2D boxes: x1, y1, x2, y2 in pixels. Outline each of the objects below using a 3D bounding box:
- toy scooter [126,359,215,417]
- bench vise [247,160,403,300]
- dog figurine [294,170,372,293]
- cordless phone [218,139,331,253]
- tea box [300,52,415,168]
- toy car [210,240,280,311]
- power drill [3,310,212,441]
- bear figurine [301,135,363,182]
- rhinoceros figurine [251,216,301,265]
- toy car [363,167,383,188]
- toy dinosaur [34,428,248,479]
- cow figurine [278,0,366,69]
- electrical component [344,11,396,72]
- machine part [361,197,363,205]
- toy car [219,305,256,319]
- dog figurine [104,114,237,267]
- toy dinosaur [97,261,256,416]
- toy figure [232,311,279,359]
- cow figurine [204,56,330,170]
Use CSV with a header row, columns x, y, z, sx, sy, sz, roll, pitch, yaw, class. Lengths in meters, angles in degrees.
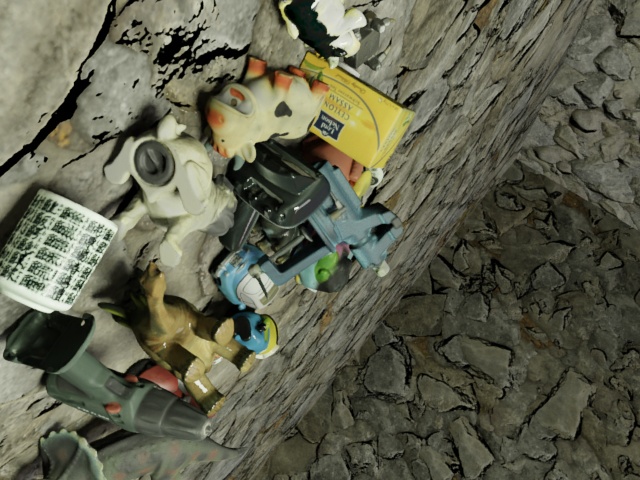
x,y,z,sx,sy,sz,roll,pitch,yaw,class
-0.253,0.269,0.944,0.075,0.135,0.183,-54,160,3,toy scooter
0.001,0.002,0.853,0.241,0.129,0.223,-35,123,1,bench vise
0.027,-0.032,1.003,0.191,0.109,0.219,-66,170,-67,dog figurine
-0.082,-0.042,0.778,0.088,0.147,0.184,-6,128,-55,cordless phone
0.038,-0.187,0.778,0.098,0.170,0.068,-62,161,20,tea box
-0.121,0.068,0.958,0.109,0.103,0.161,-49,163,-15,toy car
-0.259,0.167,0.652,0.207,0.232,0.086,66,39,-53,power drill
0.047,-0.164,0.931,0.196,0.120,0.131,-52,166,-21,bear figurine
-0.066,-0.032,0.954,0.112,0.073,0.190,-45,160,-21,rhinoceros figurine
0.107,-0.180,1.085,0.201,0.056,0.073,84,4,-64,toy car
-0.286,0.352,0.878,0.405,0.131,0.192,-9,149,-33,toy dinosaur
0.005,-0.276,0.696,0.098,0.068,0.167,-46,158,-4,cow figurine
0.078,-0.311,0.848,0.078,0.045,0.102,-46,160,-27,electrical component
0.058,-0.055,1.272,0.139,0.039,0.084,-50,170,-15,machine part
-0.146,0.134,1.093,0.202,0.053,0.089,-53,165,-6,toy car
-0.156,-0.075,0.657,0.172,0.121,0.190,-59,175,25,dog figurine
-0.193,0.141,0.757,0.105,0.199,0.470,-46,160,-25,toy dinosaur
-0.123,0.173,1.004,0.180,0.082,0.089,57,47,-67,toy figure
-0.076,-0.162,0.692,0.195,0.086,0.127,-22,138,-59,cow figurine
